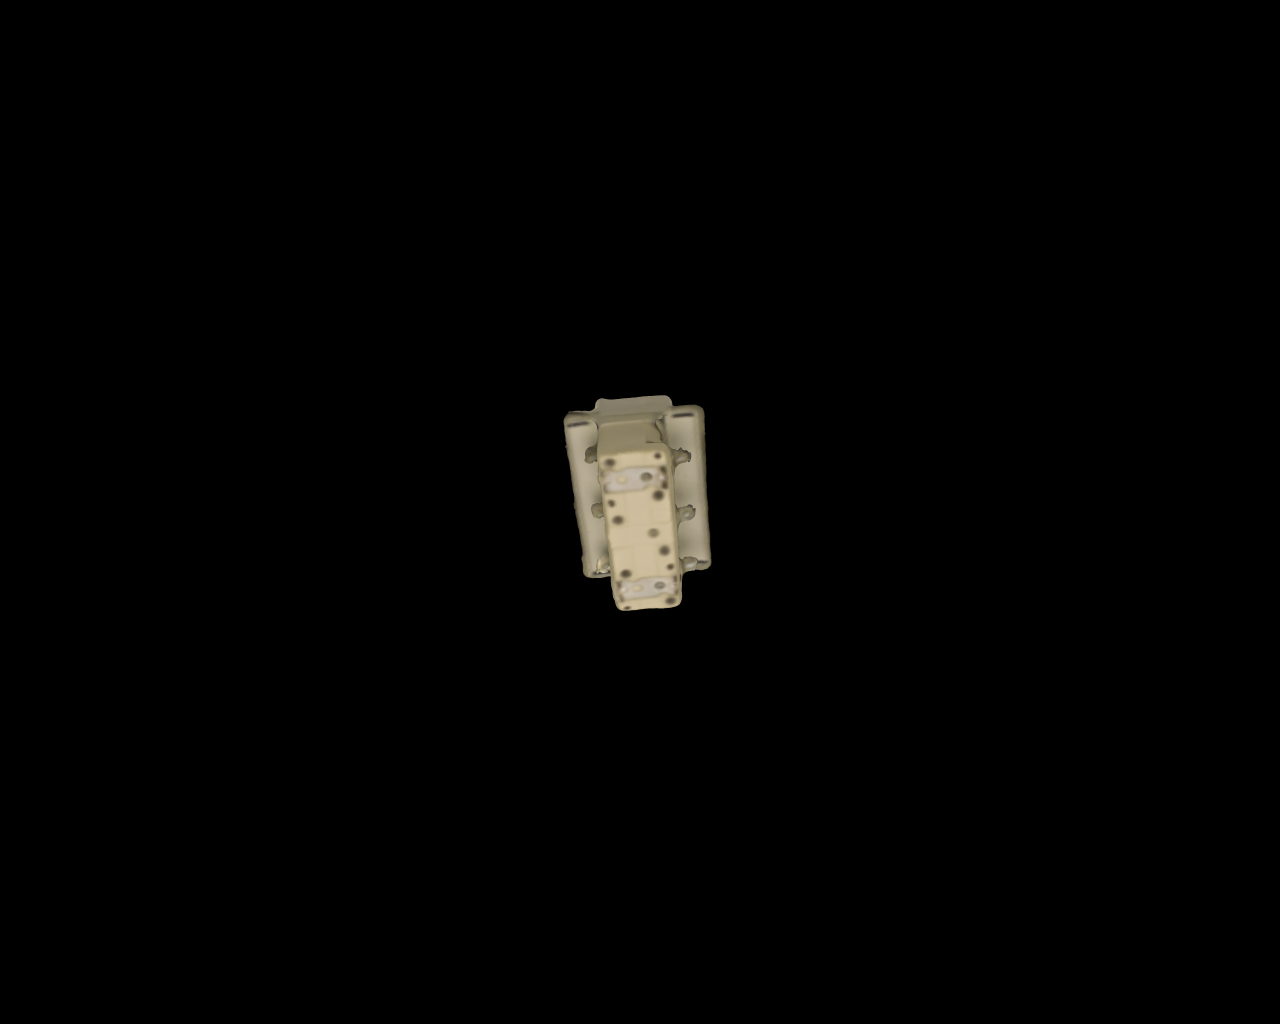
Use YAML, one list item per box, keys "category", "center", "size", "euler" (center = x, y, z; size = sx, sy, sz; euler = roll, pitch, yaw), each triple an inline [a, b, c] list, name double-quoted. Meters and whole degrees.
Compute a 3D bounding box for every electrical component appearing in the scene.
- category: "electrical component"
  center: [0.001, -0.003, 0.650]
  size: [0.079, 0.121, 0.063]
  euler: [-3, 36, 2]
